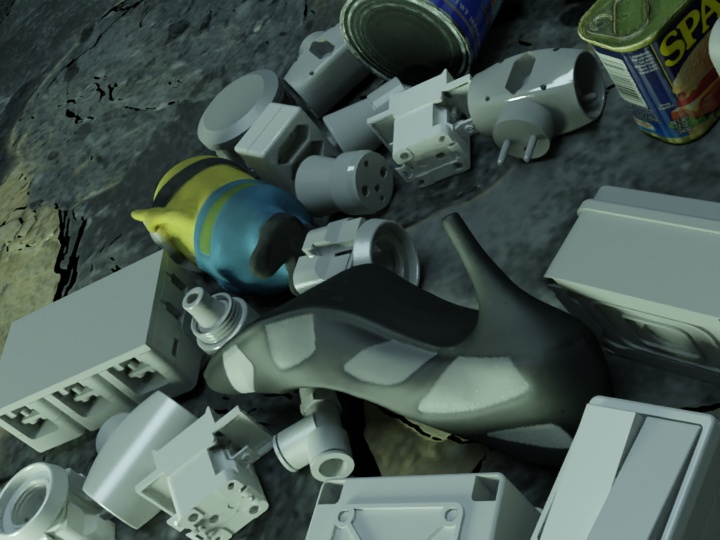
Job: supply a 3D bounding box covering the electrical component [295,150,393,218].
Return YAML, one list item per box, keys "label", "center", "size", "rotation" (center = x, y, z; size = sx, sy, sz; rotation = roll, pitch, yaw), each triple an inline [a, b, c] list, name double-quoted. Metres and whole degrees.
- label: "electrical component"
  center: [-0.011, -0.060, 0.749]
  size: [0.055, 0.045, 0.045]
  rotation: [-1, 53, 41]

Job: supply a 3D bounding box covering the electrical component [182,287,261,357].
- label: "electrical component"
  center: [-0.092, 0.036, 0.714]
  size: [0.043, 0.062, 0.043]
  rotation: [-24, 41, 23]

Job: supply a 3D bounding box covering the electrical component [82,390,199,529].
- label: "electrical component"
  center: [-0.146, 0.116, 0.698]
  size: [0.079, 0.044, 0.077]
  rotation: [20, 68, 50]

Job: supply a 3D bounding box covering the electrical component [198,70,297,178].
- label: "electrical component"
  center: [-0.087, -0.118, 0.869]
  size: [0.080, 0.051, 0.080]
  rotation: [-24, 41, 23]

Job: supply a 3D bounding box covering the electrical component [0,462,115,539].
- label: "electrical component"
  center: [-0.197, 0.160, 0.692]
  size: [0.058, 0.057, 0.078]
  rotation: [-31, 39, 15]

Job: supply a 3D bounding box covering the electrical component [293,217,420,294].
- label: "electrical component"
  center: [0.000, 0.000, 0.672]
  size: [0.057, 0.058, 0.078]
  rotation: [-13, 46, 37]

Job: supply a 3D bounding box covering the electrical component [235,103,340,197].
- label: "electrical component"
  center: [-0.061, -0.087, 0.803]
  size: [0.077, 0.065, 0.047]
  rotation: [19, 67, 49]

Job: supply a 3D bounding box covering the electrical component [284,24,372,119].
- label: "electrical component"
  center: [-0.025, -0.170, 0.870]
  size: [0.077, 0.043, 0.079]
  rotation: [-42, 37, 1]

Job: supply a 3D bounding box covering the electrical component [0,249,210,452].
- label: "electrical component"
  center: [-0.184, 0.062, 0.771]
  size: [0.150, 0.061, 0.089]
  rotation: [-24, 41, 23]

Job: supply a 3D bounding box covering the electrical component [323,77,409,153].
- label: "electrical component"
  center: [0.011, -0.110, 0.783]
  size: [0.065, 0.044, 0.044]
  rotation: [-33, 38, 4]

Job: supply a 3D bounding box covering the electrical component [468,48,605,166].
- label: "electrical component"
  center: [0.107, -0.098, 0.682]
  size: [0.077, 0.043, 0.079]
  rotation: [-5, 51, 39]

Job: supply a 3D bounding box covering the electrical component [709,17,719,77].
- label: "electrical component"
  center: [0.224, -0.096, 0.533]
  size: [0.053, 0.095, 0.059]
  rotation: [-50, 38, -9]

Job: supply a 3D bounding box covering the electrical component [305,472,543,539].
- label: "electrical component"
  center: [0.024, 0.154, 0.501]
  size: [0.109, 0.056, 0.108]
  rotation: [-10, 48, 35]

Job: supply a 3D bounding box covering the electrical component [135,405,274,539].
- label: "electrical component"
  center: [-0.088, 0.125, 0.642]
  size: [0.081, 0.042, 0.063]
  rotation: [-39, 41, 6]

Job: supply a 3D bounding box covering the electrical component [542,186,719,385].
- label: "electrical component"
  center: [0.155, 0.009, 0.508]
  size: [0.113, 0.078, 0.057]
  rotation: [16, 68, 48]

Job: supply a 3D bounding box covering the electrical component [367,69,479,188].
- label: "electrical component"
  center: [0.049, -0.094, 0.732]
  size: [0.081, 0.042, 0.063]
  rotation: [-20, 44, 27]

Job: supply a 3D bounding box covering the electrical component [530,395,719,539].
- label: "electrical component"
  center: [0.117, 0.108, 0.459]
  size: [0.062, 0.061, 0.096]
  rotation: [5, 58, 44]
